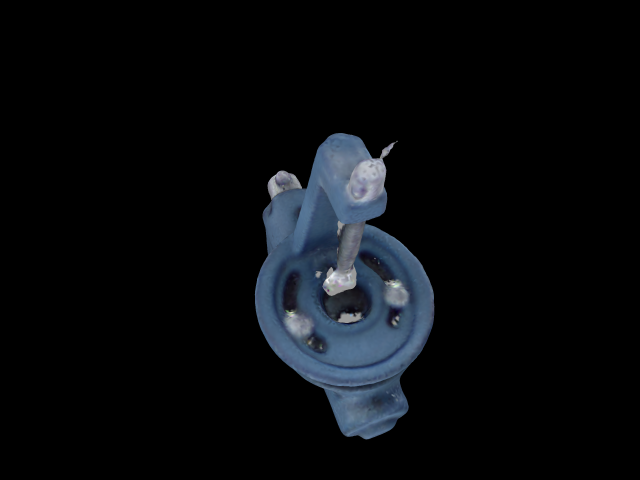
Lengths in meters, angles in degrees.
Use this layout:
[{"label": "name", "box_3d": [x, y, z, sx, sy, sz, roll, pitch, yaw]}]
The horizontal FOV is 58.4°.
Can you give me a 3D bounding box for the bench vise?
[{"label": "bench vise", "box_3d": [-0.006, 0.007, 0.395, 0.122, 0.220, 0.206, -30, 51, -26]}]
